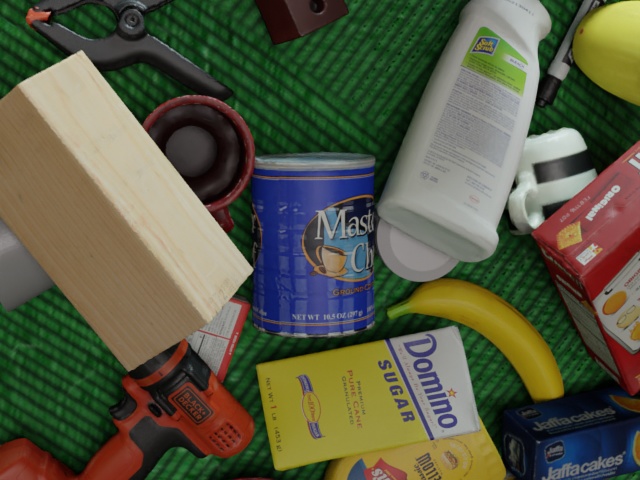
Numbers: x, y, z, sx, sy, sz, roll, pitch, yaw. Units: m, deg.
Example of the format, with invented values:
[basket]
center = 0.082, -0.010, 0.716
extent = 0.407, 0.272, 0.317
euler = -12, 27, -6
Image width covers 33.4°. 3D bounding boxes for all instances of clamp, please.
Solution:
[clamp]
center = -0.145, -0.184, 0.858
extent = 0.171, 0.039, 0.120
euler = 9, 85, -15

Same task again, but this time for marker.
[marker]
center = 0.221, -0.172, 0.939
extent = 0.020, 0.020, 0.121
euler = 26, 93, -14

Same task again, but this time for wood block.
[wood block]
center = -0.156, -0.020, 0.780
extent = 0.091, 0.090, 0.206
euler = -32, 101, 30

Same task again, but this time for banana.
[banana]
center = 0.156, 0.088, 0.958
extent = 0.197, 0.037, 0.070
euler = 33, 113, -12

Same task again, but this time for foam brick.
[foam brick]
center = -0.022, -0.206, 0.863
extent = 0.053, 0.051, 0.078
euler = -31, 105, -23

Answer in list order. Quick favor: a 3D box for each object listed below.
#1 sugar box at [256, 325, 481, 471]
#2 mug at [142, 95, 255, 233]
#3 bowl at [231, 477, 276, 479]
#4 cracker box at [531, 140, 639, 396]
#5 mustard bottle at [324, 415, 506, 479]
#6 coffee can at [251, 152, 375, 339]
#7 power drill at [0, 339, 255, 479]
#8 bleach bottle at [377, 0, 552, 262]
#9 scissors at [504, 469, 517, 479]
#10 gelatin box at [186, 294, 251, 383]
[sugar box]
center = 0.041, 0.134, 0.908
extent = 0.176, 0.048, 0.093
euler = -12, 79, 3
[mug]
center = -0.098, -0.059, 0.861
extent = 0.093, 0.081, 0.117
euler = -27, 102, -6
[bowl]
center = -0.054, 0.285, 0.907
extent = 0.162, 0.055, 0.162
euler = 3, 109, 8
[cracker box]
center = 0.282, 0.015, 0.901
extent = 0.164, 0.072, 0.213
euler = -41, 138, -3
[mustard bottle]
center = 0.062, 0.215, 0.945
extent = 0.191, 0.058, 0.096
euler = -29, 100, -5
[coffee can]
center = -0.006, 0.001, 0.877
extent = 0.102, 0.103, 0.140
euler = -2, 99, -11
[power drill]
center = -0.173, 0.148, 0.869
extent = 0.188, 0.057, 0.184
euler = -38, 110, 6
[bleach bottle]
center = 0.138, -0.114, 0.884
extent = 0.102, 0.068, 0.250
euler = 27, 73, -9
[scissors]
center = 0.213, 0.288, 1.007
extent = 0.096, 0.016, 0.202
euler = -8, 100, -8
[gelatin box]
center = -0.112, 0.072, 0.905
extent = 0.089, 0.030, 0.073
euler = 18, 96, -13
